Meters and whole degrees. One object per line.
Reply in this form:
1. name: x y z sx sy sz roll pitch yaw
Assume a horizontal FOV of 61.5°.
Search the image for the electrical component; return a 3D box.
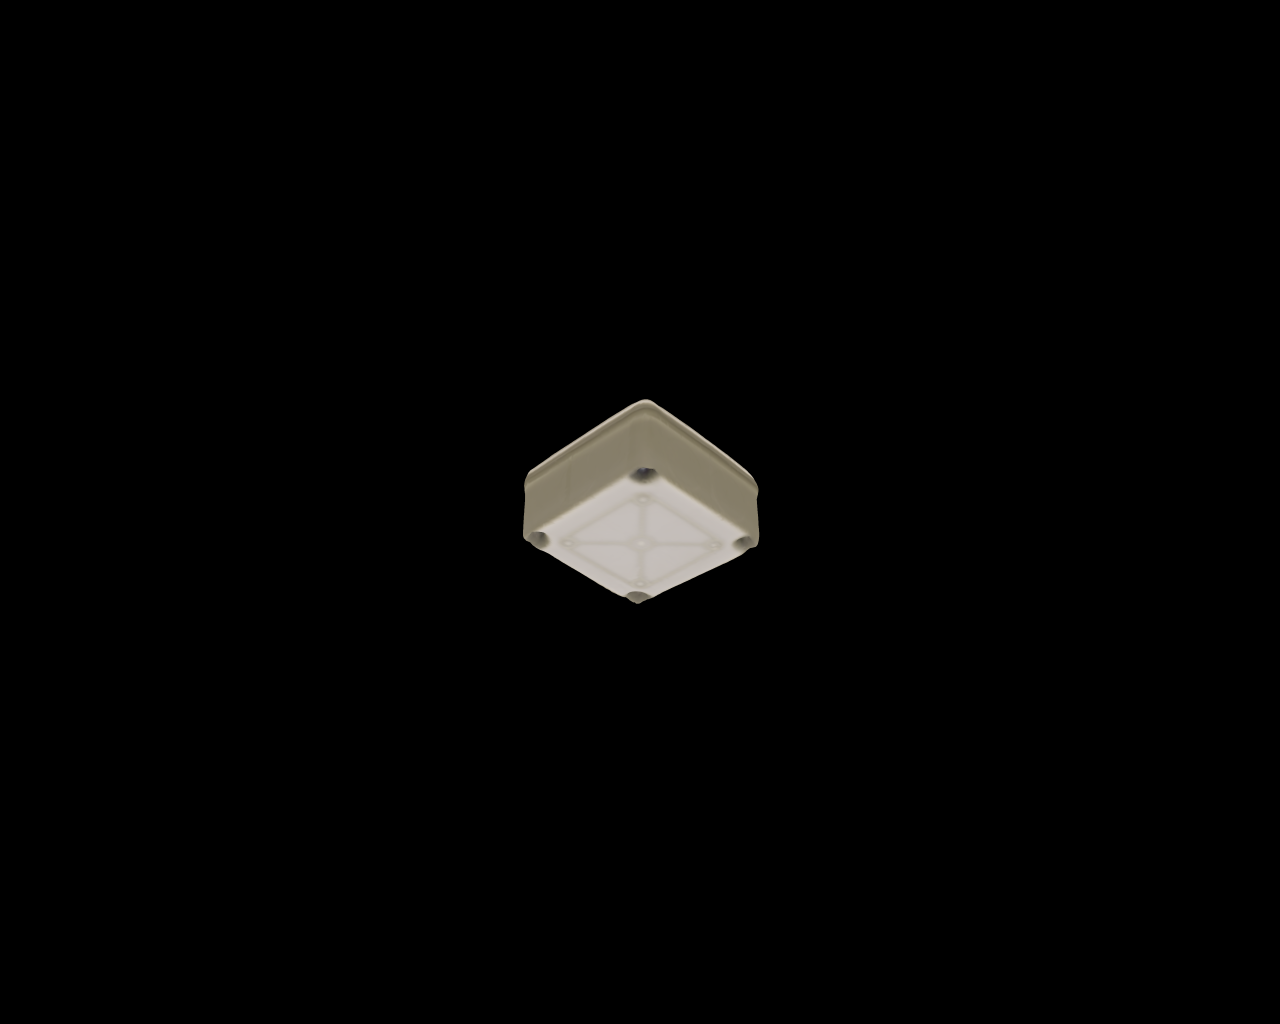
1. electrical component: 0.001 -0.003 0.650 0.108 0.056 0.108 -29 -46 33
